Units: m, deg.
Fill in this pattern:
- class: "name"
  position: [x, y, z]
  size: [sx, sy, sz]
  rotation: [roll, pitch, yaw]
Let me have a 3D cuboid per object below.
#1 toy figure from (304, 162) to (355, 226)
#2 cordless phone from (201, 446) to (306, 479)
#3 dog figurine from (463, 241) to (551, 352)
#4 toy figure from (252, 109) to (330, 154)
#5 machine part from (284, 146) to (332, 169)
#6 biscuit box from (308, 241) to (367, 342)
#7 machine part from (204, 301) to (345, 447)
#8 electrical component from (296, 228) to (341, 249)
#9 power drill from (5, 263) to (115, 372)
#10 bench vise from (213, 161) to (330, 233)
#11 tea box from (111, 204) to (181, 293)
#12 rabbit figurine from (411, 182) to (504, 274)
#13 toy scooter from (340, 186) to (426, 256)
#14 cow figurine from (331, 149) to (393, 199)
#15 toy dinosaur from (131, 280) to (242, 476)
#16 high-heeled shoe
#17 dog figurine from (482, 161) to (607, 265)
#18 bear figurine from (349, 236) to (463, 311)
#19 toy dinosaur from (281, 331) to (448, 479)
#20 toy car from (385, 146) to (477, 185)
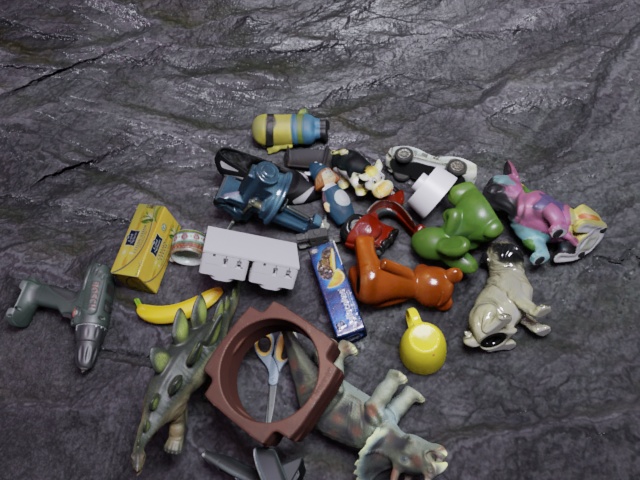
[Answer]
- class: "toy figure"
  position: [0.025, -0.107, 1.170]
  size: [0.058, 0.064, 0.154]
  rotation: [-30, 84, 27]
- class: "cordless phone"
  position: [-0.122, 0.383, 0.904]
  size: [0.184, 0.146, 0.089]
  rotation: [18, 59, 14]
- class: "dog figurine"
  position: [0.329, 0.102, 1.028]
  size: [0.172, 0.121, 0.191]
  rotation: [-14, 48, -3]
- class: "toy figure"
  position: [-0.071, -0.262, 1.268]
  size: [0.180, 0.089, 0.082]
  rotation: [-1, 54, 10]
- class: "machine part"
  position: [-0.017, -0.182, 1.248]
  size: [0.139, 0.039, 0.084]
  rotation: [9, 70, 11]
- class: "biscuit box"
  position: [0.034, 0.105, 1.076]
  size: [0.059, 0.062, 0.203]
  rotation: [-19, 61, -1]
- class: "machine part"
  position: [-0.075, 0.224, 0.908]
  size: [0.201, 0.087, 0.201]
  rotation: [30, 74, 24]
- class: "electrical component"
  position: [-0.002, -0.003, 1.137]
  size: [0.094, 0.063, 0.021]
  rotation: [-9, 62, 2]
- class: "power drill"
  position: [-0.539, 0.154, 1.123]
  size: [0.207, 0.085, 0.232]
  rotation: [1, 61, 13]
- class: "bench vise"
  position: [-0.098, -0.066, 1.141]
  size: [0.240, 0.223, 0.129]
  rotation: [26, 47, -15]
- class: "tea box"
  position: [-0.372, 0.018, 1.160]
  size: [0.068, 0.098, 0.169]
  rotation: [8, 66, 13]
- class: "rabbit figurine"
  position: [0.269, -0.004, 1.066]
  size: [0.170, 0.121, 0.159]
  rotation: [-30, 39, 11]
- class: "toy scooter"
  position: [0.139, -0.029, 1.127]
  size: [0.135, 0.075, 0.184]
  rotation: [37, 68, 21]
- class: "cow figurine"
  position: [0.088, -0.148, 1.148]
  size: [0.068, 0.098, 0.168]
  rotation: [-38, 35, -17]
- class: "toy dinosaur"
  position: [-0.225, 0.211, 0.983]
  size: [0.105, 0.198, 0.471]
  rotation: [16, 33, 4]
- class: "high-heeled shoe"
  position: [-0.104, -0.150, 1.181]
  size: [0.249, 0.145, 0.086]
  rotation: [4, 64, 9]
- class: "dog figurine"
  position: [0.436, -0.064, 1.082]
  size: [0.191, 0.108, 0.219]
  rotation: [-5, 46, -19]
- class: "bear figurine"
  position: [0.165, 0.070, 1.048]
  size: [0.196, 0.120, 0.132]
  rotation: [-3, 40, -8]
- class: "toy dinosaur"
  position: [0.043, 0.292, 0.953]
  size: [0.405, 0.131, 0.192]
  rotation: [25, 68, 26]
- class: "toy car"
  position: [0.240, -0.156, 1.175]
  size: [0.202, 0.073, 0.056]
  rotation: [16, 57, 16]
